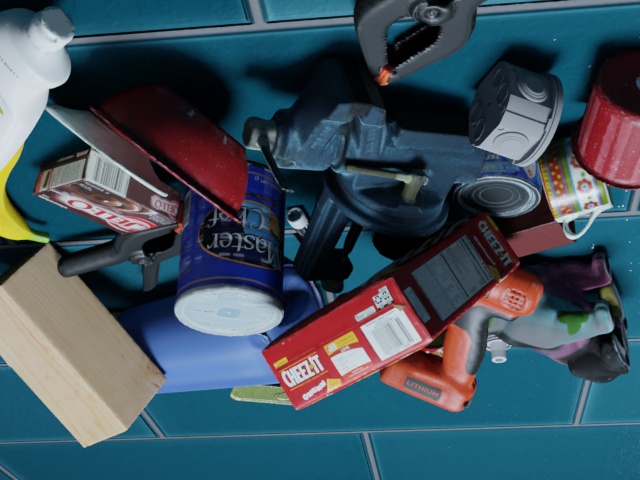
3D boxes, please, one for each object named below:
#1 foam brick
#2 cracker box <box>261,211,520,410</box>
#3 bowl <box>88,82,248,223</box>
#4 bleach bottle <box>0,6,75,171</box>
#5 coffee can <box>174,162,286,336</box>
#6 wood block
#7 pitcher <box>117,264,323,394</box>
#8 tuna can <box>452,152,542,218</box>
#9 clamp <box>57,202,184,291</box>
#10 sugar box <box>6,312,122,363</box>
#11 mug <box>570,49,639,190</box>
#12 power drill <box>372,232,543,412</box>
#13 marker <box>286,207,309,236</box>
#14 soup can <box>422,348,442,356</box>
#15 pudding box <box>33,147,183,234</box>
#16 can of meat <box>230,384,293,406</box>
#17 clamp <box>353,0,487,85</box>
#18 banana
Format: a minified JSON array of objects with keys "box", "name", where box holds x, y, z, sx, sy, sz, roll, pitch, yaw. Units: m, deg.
[{"box":[0.208,-0.020,1.065,0.078,0.053,0.051,-16,147,28],"name":"foam brick"},{"box":[0.069,0.060,0.989,0.164,0.072,0.213,-33,178,35],"name":"cracker box"},{"box":[-0.115,-0.084,0.903,0.055,0.162,0.162,-52,138,0],"name":"bowl"},{"box":[-0.273,-0.109,0.881,0.251,0.068,0.102,-29,108,40],"name":"bleach bottle"},{"box":[-0.084,0.009,1.031,0.103,0.140,0.103,1,151,0],"name":"coffee can"},{"box":[-0.282,0.118,1.186,0.090,0.090,0.206,-27,108,39],"name":"wood block"},{"box":[-0.116,0.115,1.252,0.243,0.145,0.149,-12,124,29],"name":"pitcher"},{"box":[0.168,-0.054,1.016,0.086,0.033,0.086,5,154,2],"name":"tuna can"},{"box":[-0.186,0.012,1.147,0.172,0.039,0.120,-25,156,34],"name":"clamp"},{"box":[-0.318,0.126,1.351,0.176,0.048,0.093,2,151,5],"name":"sugar box"},{"box":[0.270,-0.107,0.882,0.117,0.093,0.081,-27,150,-15],"name":"mug"},{"box":[0.124,0.082,1.139,0.184,0.057,0.188,23,124,11],"name":"power drill"},{"box":[-0.008,0.001,1.143,0.020,0.020,0.121,-9,150,16],"name":"marker"},{"box":[0.142,0.139,1.336,0.068,0.068,0.102,19,149,-30],"name":"soup can"},{"box":[-0.203,-0.045,1.028,0.090,0.039,0.113,-11,150,43],"name":"pudding box"},{"box":[-0.061,0.160,1.364,0.102,0.084,0.057,7,150,-11],"name":"can of meat"},{"box":[0.093,-0.182,0.788,0.164,0.036,0.210,7,152,-11],"name":"clamp"},{"box":[-0.311,-0.051,1.042,0.069,0.037,0.198,-11,154,-12],"name":"banana"}]
